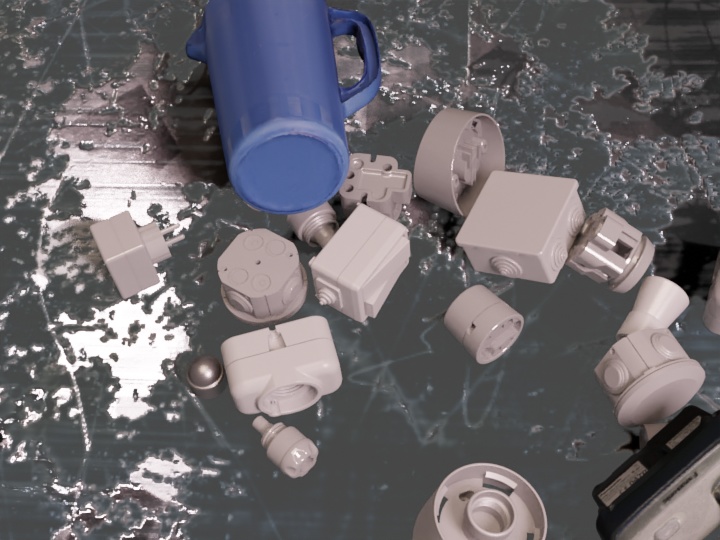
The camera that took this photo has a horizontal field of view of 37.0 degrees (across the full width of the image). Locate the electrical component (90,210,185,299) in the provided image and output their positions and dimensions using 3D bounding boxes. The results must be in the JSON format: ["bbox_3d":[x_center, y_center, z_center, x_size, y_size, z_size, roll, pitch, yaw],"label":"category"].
[{"bbox_3d":[-0.200,-0.022,1.000,0.077,0.065,0.047,-25,59,-11],"label":"electrical component"}]

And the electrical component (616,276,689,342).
[{"bbox_3d":[0.252,0.043,0.937,0.044,0.044,0.065,29,69,21],"label":"electrical component"}]

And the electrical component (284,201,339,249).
[{"bbox_3d":[-0.040,-0.042,1.013,0.043,0.043,0.062,-30,61,-14],"label":"electrical component"}]

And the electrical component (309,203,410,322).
[{"bbox_3d":[0.000,0.000,0.972,0.061,0.061,0.096,29,64,21],"label":"electrical component"}]

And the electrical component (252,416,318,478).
[{"bbox_3d":[-0.066,0.145,0.902,0.061,0.035,0.035,37,67,27],"label":"electrical component"}]

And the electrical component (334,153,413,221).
[{"bbox_3d":[0.010,-0.071,1.019,0.078,0.057,0.058,7,59,9],"label":"electrical component"}]

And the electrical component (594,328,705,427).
[{"bbox_3d":[0.238,0.089,0.887,0.080,0.080,0.051,-21,53,-9],"label":"electrical component"}]

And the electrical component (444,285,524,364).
[{"bbox_3d":[0.107,0.046,0.940,0.055,0.055,0.047,-36,58,-17],"label":"electrical component"}]

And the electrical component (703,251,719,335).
[{"bbox_3d":[0.340,0.006,0.942,0.054,0.059,0.095,16,61,14],"label":"electrical component"}]

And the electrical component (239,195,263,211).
[{"bbox_3d":[-0.092,-0.086,1.048,0.040,0.040,0.046,34,61,23],"label":"electrical component"}]

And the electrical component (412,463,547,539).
[{"bbox_3d":[0.096,0.204,0.848,0.099,0.064,0.099,5,52,-7],"label":"electrical component"}]

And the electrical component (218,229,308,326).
[{"bbox_3d":[-0.089,0.006,0.982,0.080,0.051,0.080,-2,58,3],"label":"electrical component"}]

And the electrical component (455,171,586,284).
[{"bbox_3d":[0.148,-0.039,0.978,0.100,0.048,0.099,11,58,35],"label":"electrical component"}]

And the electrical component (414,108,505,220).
[{"bbox_3d":[0.095,-0.101,1.011,0.064,0.099,0.099,21,62,24],"label":"electrical component"}]

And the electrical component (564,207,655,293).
[{"bbox_3d":[0.224,-0.015,0.960,0.057,0.078,0.058,32,75,-4],"label":"electrical component"}]

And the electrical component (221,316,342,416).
[{"bbox_3d":[-0.066,0.086,0.928,0.095,0.053,0.059,-15,58,-5],"label":"electrical component"}]
